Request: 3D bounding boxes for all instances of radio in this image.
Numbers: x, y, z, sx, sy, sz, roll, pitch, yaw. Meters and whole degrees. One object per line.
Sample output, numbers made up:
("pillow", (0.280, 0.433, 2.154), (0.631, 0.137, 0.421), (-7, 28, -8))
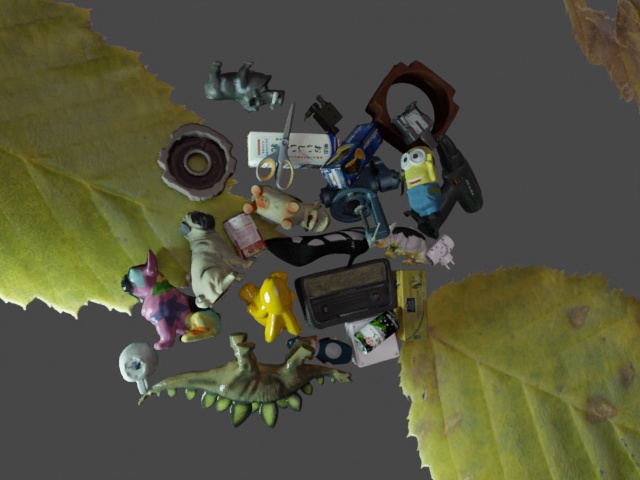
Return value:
("radio", (0.064, 0.129, 1.296), (0.230, 0.073, 0.131), (-12, 88, -14))

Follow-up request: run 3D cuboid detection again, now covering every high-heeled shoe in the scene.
("high-heeled shoe", (-0.003, -0.004, 1.303), (0.249, 0.086, 0.145), (15, 46, 5))

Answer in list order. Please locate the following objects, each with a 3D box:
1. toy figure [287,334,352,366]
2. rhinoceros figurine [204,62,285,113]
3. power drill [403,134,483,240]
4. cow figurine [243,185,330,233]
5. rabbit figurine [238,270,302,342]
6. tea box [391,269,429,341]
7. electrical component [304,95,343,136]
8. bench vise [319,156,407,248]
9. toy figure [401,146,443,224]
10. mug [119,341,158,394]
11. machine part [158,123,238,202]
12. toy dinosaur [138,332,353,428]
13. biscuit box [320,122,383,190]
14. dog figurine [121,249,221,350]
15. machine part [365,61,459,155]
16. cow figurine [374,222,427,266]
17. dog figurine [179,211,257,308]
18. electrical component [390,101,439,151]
("toy figure", (-0.002, 0.257, 1.280), (0.154, 0.057, 0.064), (13, 44, -11))
("rhinoceros figurine", (-0.178, -0.360, 1.276), (0.190, 0.073, 0.112), (4, 83, -14))
("power drill", (0.304, -0.120, 1.354), (0.231, 0.086, 0.207), (45, 76, -30))
("cow figurine", (-0.069, -0.068, 1.263), (0.195, 0.127, 0.085), (21, 103, 5))
("rabbit figurine", (-0.107, 0.142, 1.191), (0.122, 0.173, 0.162), (-10, 71, -17))
("tea box", (0.215, 0.157, 1.320), (0.068, 0.098, 0.169), (-2, 84, -15))
("electrical component", (0.009, -0.301, 1.336), (0.102, 0.045, 0.078), (44, 49, -10))
("bench vise", (0.120, -0.085, 1.281), (0.224, 0.128, 0.241), (-8, 51, -8))
("toy figure", (0.241, -0.131, 1.263), (0.082, 0.089, 0.180), (-15, 84, 15))
("mug", (-0.391, 0.277, 1.152), (0.081, 0.107, 0.109), (-8, 85, -13))
("machine part", (-0.282, -0.178, 1.244), (0.179, 0.056, 0.179), (1, 84, -14))
("toy dinosaur", (-0.163, 0.313, 1.200), (0.472, 0.105, 0.198), (4, 95, -2))
("biscuit box", (0.080, -0.204, 1.288), (0.203, 0.059, 0.062), (-55, 132, -36))
("dog figurine", (-0.328, 0.125, 1.183), (0.192, 0.108, 0.219), (-13, 86, -14))
("machine part", (0.234, -0.333, 1.372), (0.201, 0.087, 0.201), (34, 77, -10))
("cow figurine", (0.196, -0.002, 1.324), (0.167, 0.068, 0.098), (25, 68, -34))
("dog figurine", (-0.263, 0.040, 1.182), (0.190, 0.121, 0.172), (41, 37, 2))
("electrical component", (0.236, -0.267, 1.298), (0.075, 0.048, 0.119), (-44, 97, -13))
